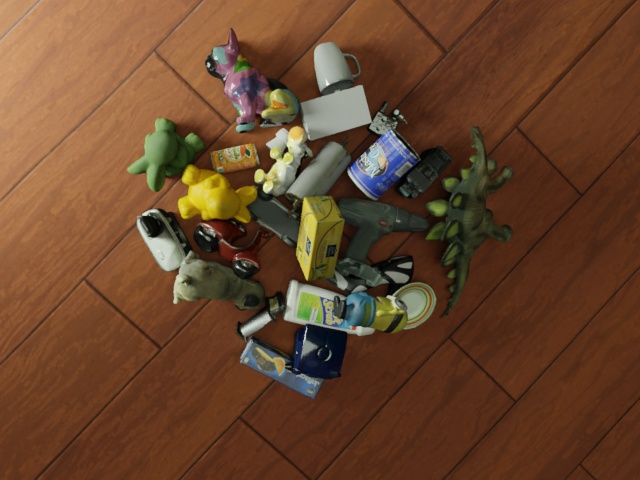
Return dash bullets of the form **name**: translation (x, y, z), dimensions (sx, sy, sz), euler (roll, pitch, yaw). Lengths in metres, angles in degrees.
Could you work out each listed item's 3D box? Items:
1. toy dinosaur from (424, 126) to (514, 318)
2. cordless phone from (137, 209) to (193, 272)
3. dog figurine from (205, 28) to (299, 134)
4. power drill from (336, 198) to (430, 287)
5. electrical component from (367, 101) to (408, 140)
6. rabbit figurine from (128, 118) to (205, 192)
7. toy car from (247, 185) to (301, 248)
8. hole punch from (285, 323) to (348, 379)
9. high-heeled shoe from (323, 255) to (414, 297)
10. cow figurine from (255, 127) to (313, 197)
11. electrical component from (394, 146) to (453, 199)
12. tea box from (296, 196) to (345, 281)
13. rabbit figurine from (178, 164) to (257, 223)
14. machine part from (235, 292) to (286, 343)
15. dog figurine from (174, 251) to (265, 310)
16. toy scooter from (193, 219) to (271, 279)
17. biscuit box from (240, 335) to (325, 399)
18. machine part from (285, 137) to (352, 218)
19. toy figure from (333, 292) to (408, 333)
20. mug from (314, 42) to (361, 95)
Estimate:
- **toy dinosaur**: translation (0.349, -0.033, 1.277), dimensions (0.198, 0.105, 0.470), euler (-12, 112, -19)
- **cordless phone**: translation (-0.350, 0.000, 1.186), dimensions (0.089, 0.184, 0.146), euler (-29, 95, -8)
- **dog figurine**: translation (-0.156, -0.368, 1.230), dimensions (0.192, 0.108, 0.219), euler (-13, 91, -4)
- **power drill**: translation (0.133, 0.000, 1.259), dimensions (0.232, 0.086, 0.207), euler (19, 66, 0)
- **electrical component**: translation (0.161, -0.275, 1.296), dimensions (0.078, 0.045, 0.102), euler (36, 89, -8)
- **rabbit figurine**: translation (-0.351, -0.196, 1.183), dimensions (0.121, 0.170, 0.159), euler (39, 88, -6)
- **toy car**: translation (-0.100, -0.051, 1.275), dimensions (0.202, 0.056, 0.073), euler (35, 96, -5)
- **hole punch**: translation (0.000, 0.259, 1.256), dimensions (0.142, 0.092, 0.116), euler (15, 59, -19)
- **high-heeled shoe**: translation (0.105, 0.062, 1.289), dimensions (0.249, 0.086, 0.145), euler (25, 91, -14)
- **cow figurine**: translation (-0.070, -0.177, 1.246), dimensions (0.068, 0.098, 0.167), euler (41, 99, 30)
- **electrical component**: translation (0.239, -0.156, 1.276), dimensions (0.058, 0.115, 0.134), euler (44, 86, -5)
- **tea box**: translation (-0.002, -0.004, 1.201), dimensions (0.068, 0.098, 0.169), euler (-4, 128, -19)
- **rabbit figurine**: translation (-0.222, -0.083, 1.182), dimensions (0.162, 0.173, 0.121), euler (15, 97, -29)
- **machine part**: translation (-0.139, 0.182, 1.278), dimensions (0.139, 0.084, 0.039), euler (-39, 121, 5)
- **dog figurine**: translation (-0.220, 0.107, 1.217), dimensions (0.191, 0.172, 0.121), euler (18, 102, 0)
- **toy scooter**: translation (-0.193, -0.001, 1.252), dimensions (0.184, 0.075, 0.135), euler (37, 56, 9)
- **biscuit box**: translation (-0.089, 0.306, 1.290), dimensions (0.203, 0.059, 0.062), euler (29, 89, -7)
- **machine part**: translation (-0.003, -0.145, 1.249), dimensions (0.079, 0.079, 0.243), euler (38, 73, -7)
- **toy figure**: translation (0.118, 0.167, 1.241), dimensions (0.180, 0.082, 0.089), euler (5, 126, -20)
- **mug**: translation (0.037, -0.409, 1.261), dimensions (0.110, 0.081, 0.107), euler (-19, 87, -6)
